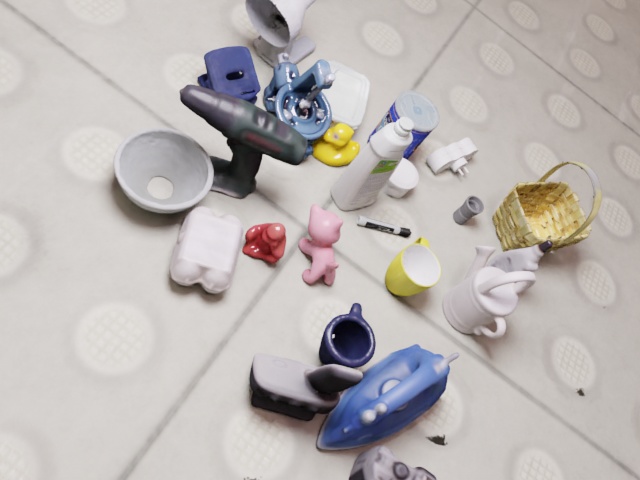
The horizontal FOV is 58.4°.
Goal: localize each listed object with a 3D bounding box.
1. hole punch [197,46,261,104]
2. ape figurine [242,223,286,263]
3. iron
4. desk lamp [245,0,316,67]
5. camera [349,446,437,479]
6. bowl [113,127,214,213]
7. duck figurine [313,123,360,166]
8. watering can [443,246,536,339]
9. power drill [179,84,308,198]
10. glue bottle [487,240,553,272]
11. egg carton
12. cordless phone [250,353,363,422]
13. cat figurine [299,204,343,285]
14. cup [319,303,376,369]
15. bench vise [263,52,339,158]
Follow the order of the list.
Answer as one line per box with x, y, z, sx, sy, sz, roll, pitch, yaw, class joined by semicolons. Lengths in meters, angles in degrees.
-0.176;-0.325;1.151;0.109;0.091;0.101;-23;75;-32;hole punch
-0.089;-0.003;1.017;0.076;0.092;0.078;-29;78;-33;ape figurine
0.118;0.260;0.940;0.259;0.141;0.118;-26;77;-33;iron
-0.069;-0.465;1.200;0.118;0.213;0.203;41;55;1;desk lamp
0.112;0.412;0.880;0.143;0.100;0.137;35;55;-3;camera
-0.275;-0.109;1.000;0.168;0.074;0.167;11;60;-19;bowl
0.041;-0.206;1.188;0.105;0.086;0.077;7;61;-21;duck figurine
0.322;0.095;1.089;0.101;0.193;0.173;-18;72;-31;watering can
-0.148;-0.165;1.006;0.230;0.208;0.075;15;59;-16;power drill
0.412;0.045;1.169;0.037;0.173;0.078;1;63;-23;glue bottle
-0.191;0.016;0.975;0.107;0.069;0.150;17;58;-15;egg carton
-0.023;0.207;0.877;0.148;0.184;0.094;16;58;-16;cordless phone
0.010;0.004;1.042;0.067;0.117;0.127;0;64;-24;cat figurine
0.038;0.171;0.980;0.092;0.094;0.118;22;57;-12;cup
-0.046;-0.292;1.114;0.122;0.219;0.207;-28;77;-33;bench vise
